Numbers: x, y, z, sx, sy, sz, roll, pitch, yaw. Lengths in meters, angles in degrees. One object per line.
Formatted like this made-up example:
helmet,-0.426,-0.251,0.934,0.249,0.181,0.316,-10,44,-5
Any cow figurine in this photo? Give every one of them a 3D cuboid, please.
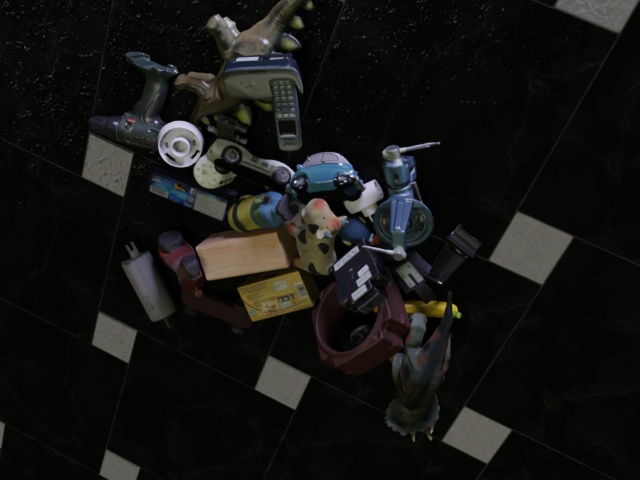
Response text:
cow figurine,-0.002,-0.003,1.143,0.127,0.085,0.194,28,140,32

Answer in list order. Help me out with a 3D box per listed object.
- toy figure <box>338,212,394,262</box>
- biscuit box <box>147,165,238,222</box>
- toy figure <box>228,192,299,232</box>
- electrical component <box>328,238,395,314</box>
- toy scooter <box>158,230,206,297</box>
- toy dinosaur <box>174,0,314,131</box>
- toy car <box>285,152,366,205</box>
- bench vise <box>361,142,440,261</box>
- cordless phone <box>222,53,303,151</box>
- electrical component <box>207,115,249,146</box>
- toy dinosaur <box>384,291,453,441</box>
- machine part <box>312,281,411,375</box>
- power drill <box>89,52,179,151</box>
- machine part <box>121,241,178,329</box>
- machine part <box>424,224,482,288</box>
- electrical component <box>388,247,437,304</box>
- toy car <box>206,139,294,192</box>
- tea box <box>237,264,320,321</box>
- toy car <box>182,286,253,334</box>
toy figure,0.101,-0.004,1.174,0.154,0.058,0.064,34,118,-2
biscuit box,-0.296,-0.111,1.246,0.203,0.063,0.059,22,116,8
toy figure,-0.131,-0.062,1.176,0.180,0.089,0.082,1,115,47
electrical component,0.085,0.082,1.105,0.058,0.134,0.115,28,121,-38
toy scooter,-0.324,0.065,1.292,0.184,0.075,0.135,41,152,42
toy dinosaur,-0.144,-0.361,1.088,0.198,0.105,0.471,39,125,-9
toy car,0.012,-0.133,1.123,0.162,0.109,0.103,-8,69,24
bench vise,0.159,-0.059,1.047,0.129,0.241,0.223,4,127,11
cordless phone,-0.103,-0.259,1.036,0.147,0.089,0.184,-1,121,6
electrical component,-0.193,-0.230,1.123,0.094,0.021,0.063,21,144,9
toy dinosaur,0.217,0.292,1.150,0.131,0.192,0.404,4,140,3
machine part,0.082,0.171,1.165,0.201,0.201,0.087,-36,134,24
power drill,-0.405,-0.304,1.195,0.232,0.086,0.207,21,111,6
machine part,-0.431,0.117,1.363,0.079,0.079,0.243,-17,104,21
machine part,0.275,0.041,1.129,0.084,0.039,0.139,42,87,-8
electrical component,0.211,0.079,1.179,0.119,0.048,0.075,46,116,-5
toy car,-0.143,-0.155,1.151,0.201,0.056,0.073,20,158,-21
tea box,-0.097,0.122,1.274,0.170,0.068,0.098,-15,105,22
toy car,-0.255,0.166,1.345,0.202,0.053,0.089,17,116,14
